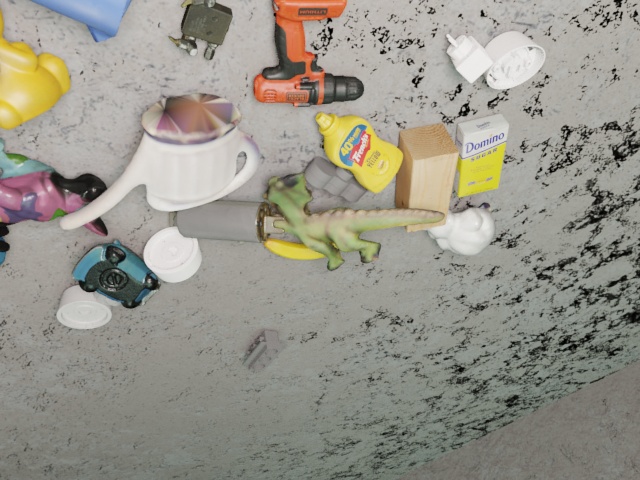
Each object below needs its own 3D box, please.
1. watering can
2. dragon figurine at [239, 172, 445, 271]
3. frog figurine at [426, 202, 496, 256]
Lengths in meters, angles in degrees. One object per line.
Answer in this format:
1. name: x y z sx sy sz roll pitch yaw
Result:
1. watering can: -0.252 -0.122 0.844 0.350 0.106 0.219 -18 146 -28
2. dragon figurine: 0.003 -0.050 0.986 0.406 0.125 0.240 -19 143 37
3. frog figurine: 0.312 -0.024 1.167 0.159 0.124 0.135 0 159 -36
